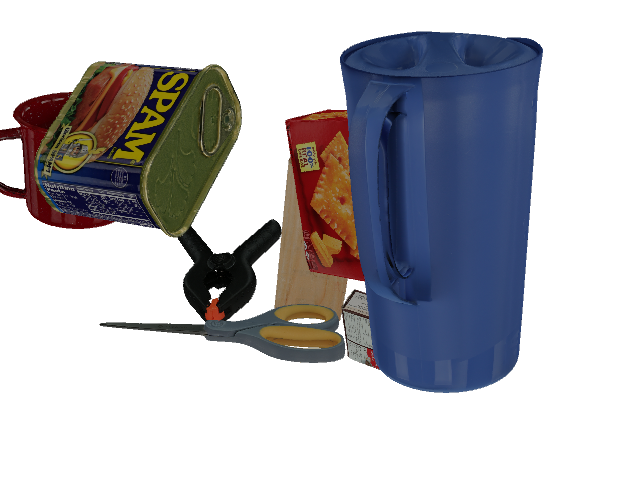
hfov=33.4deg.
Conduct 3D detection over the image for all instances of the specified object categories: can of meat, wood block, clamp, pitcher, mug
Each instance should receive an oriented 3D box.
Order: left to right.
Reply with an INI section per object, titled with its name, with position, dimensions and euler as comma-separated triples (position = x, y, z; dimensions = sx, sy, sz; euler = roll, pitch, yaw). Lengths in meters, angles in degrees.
[mug]
position = -0.197, -0.060, 0.816
dimensions = 0.117, 0.081, 0.093
euler = -5, 28, -19
[can of meat]
position = -0.107, -0.057, 0.622
dimensions = 0.084, 0.102, 0.057
euler = 9, -33, 26
[clamp]
position = -0.098, 0.028, 1.179
dimensions = 0.120, 0.039, 0.171
euler = -11, 40, 1
[wood block]
position = -0.003, -0.012, 1.375
dimensions = 0.090, 0.206, 0.090
euler = 8, 25, 2
[pitcher]
position = 0.080, -0.016, 0.741
dimensions = 0.149, 0.243, 0.145
euler = -9, 23, -11

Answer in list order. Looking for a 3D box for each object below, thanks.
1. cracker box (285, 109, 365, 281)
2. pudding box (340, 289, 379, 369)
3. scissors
[cracker box]
position = 0.066, -0.042, 1.024
dimensions = 0.071, 0.164, 0.214
euler = -19, 17, -38
[pudding box]
position = 0.083, 0.114, 1.248
dimensions = 0.114, 0.090, 0.039
euler = 16, 46, 25
[scissors]
position = -0.072, 0.068, 0.888
dimensions = 0.202, 0.016, 0.096
euler = 9, 21, 17
